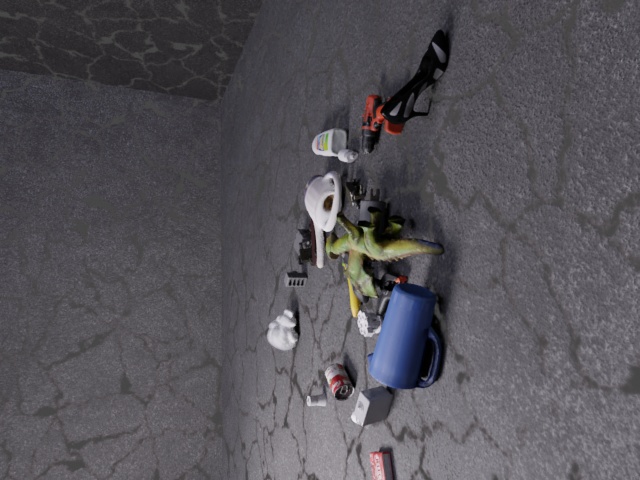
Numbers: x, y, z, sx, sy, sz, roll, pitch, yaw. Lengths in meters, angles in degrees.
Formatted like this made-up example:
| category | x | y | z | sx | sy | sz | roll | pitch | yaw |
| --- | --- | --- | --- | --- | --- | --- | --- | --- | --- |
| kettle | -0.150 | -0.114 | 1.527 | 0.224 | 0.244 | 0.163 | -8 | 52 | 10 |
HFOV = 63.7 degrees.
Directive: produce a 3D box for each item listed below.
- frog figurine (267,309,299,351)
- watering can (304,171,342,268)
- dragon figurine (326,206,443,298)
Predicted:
| category | x | y | z | sx | sy | sz | roll | pitch | yaw |
| --- | --- | --- | --- | --- | --- | --- | --- | --- | --- |
| frog figurine | -0.146 | 0.375 | 2.145 | 0.139 | 0.123 | 0.157 | 33 | 112 | 27 |
| watering can | 0.006 | -0.094 | 1.864 | 0.228 | 0.104 | 0.342 | -128 | 47 | -59 |
| dragon figurine | 0.152 | 0.049 | 1.436 | 0.415 | 0.123 | 0.238 | 29 | 125 | 42 |
